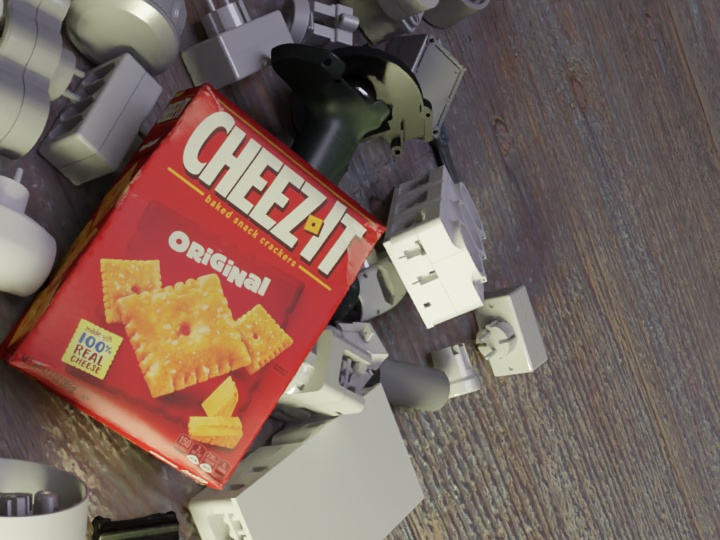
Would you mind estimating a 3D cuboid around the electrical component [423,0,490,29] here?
[{"bbox_3d":[0.098,-0.317,1.135,0.108,0.060,0.108,18,66,-47],"label":"electrical component"}]

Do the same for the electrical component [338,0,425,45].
[{"bbox_3d":[0.019,-0.294,1.037,0.108,0.056,0.108,47,48,-32],"label":"electrical component"}]

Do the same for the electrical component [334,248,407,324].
[{"bbox_3d":[0.000,0.000,0.941,0.077,0.043,0.079,-32,106,-50],"label":"electrical component"}]

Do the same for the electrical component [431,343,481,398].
[{"bbox_3d":[0.090,0.096,1.028,0.040,0.040,0.046,-9,81,-51],"label":"electrical component"}]

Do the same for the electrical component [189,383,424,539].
[{"bbox_3d":[-0.038,0.177,0.832,0.186,0.060,0.105,-32,105,-50],"label":"electrical component"}]

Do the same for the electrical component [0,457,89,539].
[{"bbox_3d":[-0.205,0.142,0.614,0.099,0.099,0.064,2,85,-50],"label":"electrical component"}]

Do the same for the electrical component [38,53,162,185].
[{"bbox_3d":[-0.169,-0.094,0.760,0.075,0.047,0.083,46,48,-33],"label":"electrical component"}]

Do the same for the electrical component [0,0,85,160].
[{"bbox_3d":[-0.214,-0.136,0.713,0.074,0.052,0.138,26,61,-44],"label":"electrical component"}]

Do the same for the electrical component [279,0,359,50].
[{"bbox_3d":[-0.042,-0.210,0.940,0.055,0.066,0.048,11,71,-28],"label":"electrical component"}]

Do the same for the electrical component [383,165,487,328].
[{"bbox_3d":[0.073,-0.027,0.977,0.089,0.062,0.150,62,16,-18],"label":"electrical component"}]

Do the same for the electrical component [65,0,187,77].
[{"bbox_3d":[-0.164,-0.180,0.766,0.080,0.080,0.051,42,45,-35],"label":"electrical component"}]

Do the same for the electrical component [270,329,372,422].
[{"bbox_3d":[-0.045,0.081,0.827,0.056,0.089,0.050,34,55,-40],"label":"electrical component"}]

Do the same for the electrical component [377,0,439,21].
[{"bbox_3d":[0.050,-0.302,0.970,0.052,0.074,0.138,0,80,-50],"label":"electrical component"}]

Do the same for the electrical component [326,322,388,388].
[{"bbox_3d":[-0.016,0.071,0.895,0.055,0.066,0.048,7,40,-41],"label":"electrical component"}]

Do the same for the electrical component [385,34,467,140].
[{"bbox_3d":[0.051,-0.179,1.024,0.062,0.061,0.096,35,72,-39],"label":"electrical component"}]

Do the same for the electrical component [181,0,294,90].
[{"bbox_3d":[-0.104,-0.193,0.866,0.083,0.047,0.075,-39,110,-48],"label":"electrical component"}]

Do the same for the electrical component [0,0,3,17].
[{"bbox_3d":[-0.255,-0.162,0.669,0.045,0.055,0.045,18,67,-47],"label":"electrical component"}]

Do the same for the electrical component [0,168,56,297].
[{"bbox_3d":[-0.230,-0.034,0.672,0.077,0.043,0.079,31,57,-42],"label":"electrical component"}]

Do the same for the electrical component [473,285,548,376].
[{"bbox_3d":[0.143,0.068,1.093,0.076,0.047,0.083,-27,100,-50],"label":"electrical component"}]
